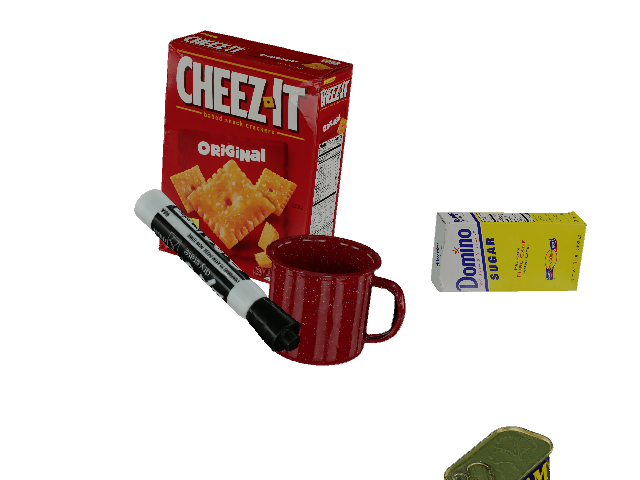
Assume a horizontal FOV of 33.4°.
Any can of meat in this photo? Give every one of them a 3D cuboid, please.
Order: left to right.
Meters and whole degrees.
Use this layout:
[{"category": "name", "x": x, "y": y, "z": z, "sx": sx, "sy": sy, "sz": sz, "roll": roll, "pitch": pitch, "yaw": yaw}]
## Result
[{"category": "can of meat", "x": 0.154, "y": 0.220, "z": 0.903, "sx": 0.058, "sy": 0.084, "sz": 0.101, "roll": 14, "pitch": 30, "yaw": 42}]

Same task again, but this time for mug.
[{"category": "mug", "x": 0.011, "y": 0.050, "z": 0.861, "sx": 0.117, "sy": 0.081, "sz": 0.093, "roll": 9, "pitch": 20, "yaw": 10}]

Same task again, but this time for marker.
[{"category": "marker", "x": -0.052, "y": 0.015, "z": 0.543, "sx": 0.121, "sy": 0.020, "sz": 0.020, "roll": 41, "pitch": 22, "yaw": 28}]

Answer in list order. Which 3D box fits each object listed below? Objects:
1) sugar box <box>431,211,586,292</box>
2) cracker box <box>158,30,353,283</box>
[{"category": "sugar box", "x": 0.227, "y": 0.014, "z": 1.294, "sx": 0.176, "sy": 0.093, "sz": 0.048, "roll": -2, "pitch": 22, "yaw": -10}, {"category": "cracker box", "x": -0.066, "y": -0.074, "z": 1.008, "sx": 0.164, "sy": 0.214, "sz": 0.072, "roll": 17, "pitch": 26, "yaw": 22}]
